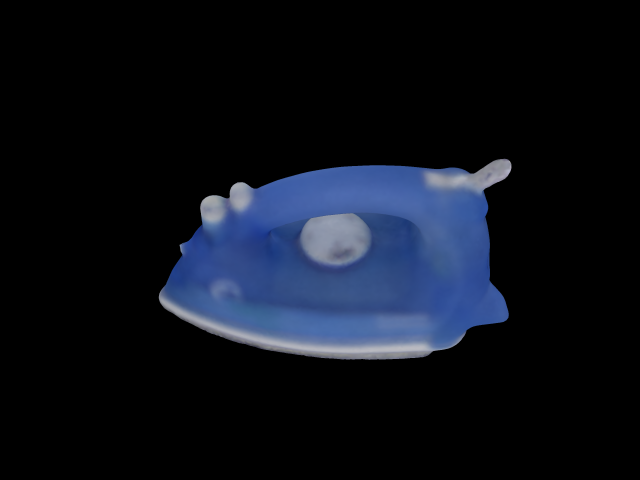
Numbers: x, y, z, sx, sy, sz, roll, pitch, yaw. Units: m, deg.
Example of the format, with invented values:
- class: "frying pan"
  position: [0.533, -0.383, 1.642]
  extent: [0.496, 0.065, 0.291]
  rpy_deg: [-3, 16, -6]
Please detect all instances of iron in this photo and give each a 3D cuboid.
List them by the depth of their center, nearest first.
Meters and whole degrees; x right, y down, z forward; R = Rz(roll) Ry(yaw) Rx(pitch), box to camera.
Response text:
- class: "iron"
  position: [0.004, 0.001, 0.400]
  extent: [0.258, 0.141, 0.118]
  rpy_deg: [-2, 50, -2]
